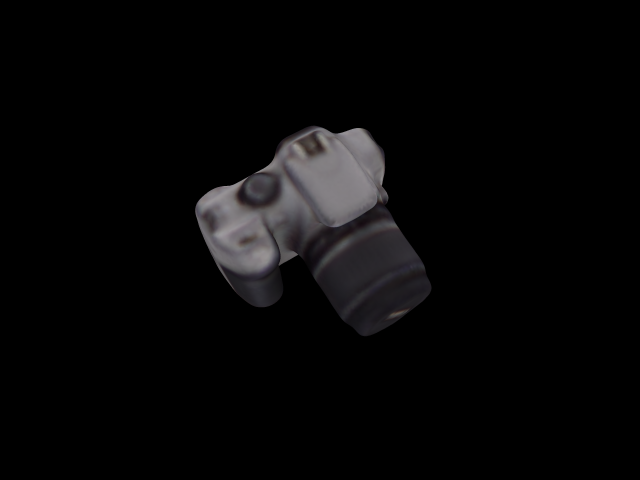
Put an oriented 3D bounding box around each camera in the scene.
[{"bbox_3d":[0.004,0.001,0.400,0.143,0.101,0.136,-30,70,-12],"label":"camera"}]
